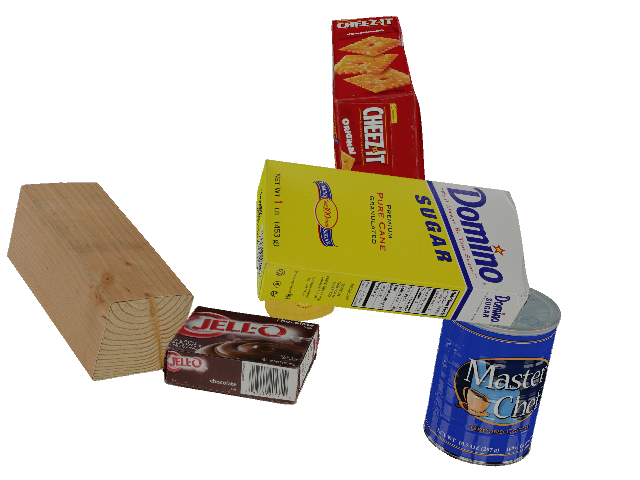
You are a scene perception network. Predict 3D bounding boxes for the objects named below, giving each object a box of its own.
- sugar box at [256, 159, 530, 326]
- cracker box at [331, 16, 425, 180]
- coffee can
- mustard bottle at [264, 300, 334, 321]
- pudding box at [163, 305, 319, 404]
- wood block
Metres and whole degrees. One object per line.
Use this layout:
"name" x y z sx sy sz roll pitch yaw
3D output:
"sugar box" 0.046 0.001 0.712 0.176 0.093 0.048 5 -38 -8
"cracker box" 0.049 -0.088 0.936 0.072 0.164 0.213 -4 28 3
"coffee can" 0.155 0.119 0.979 0.103 0.140 0.103 6 22 -3
"mustard bottle" -0.024 0.014 1.441 0.096 0.192 0.058 -5 26 -18
"pudding box" -0.064 0.094 0.889 0.113 0.039 0.090 10 21 8
"wood block" -0.221 0.033 1.051 0.090 0.091 0.206 -5 36 -40
